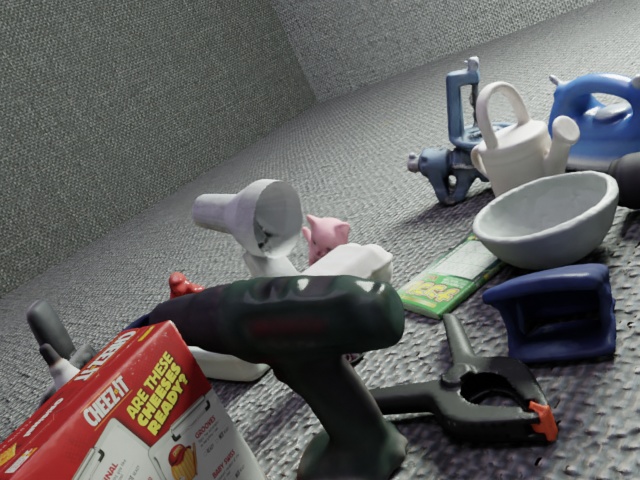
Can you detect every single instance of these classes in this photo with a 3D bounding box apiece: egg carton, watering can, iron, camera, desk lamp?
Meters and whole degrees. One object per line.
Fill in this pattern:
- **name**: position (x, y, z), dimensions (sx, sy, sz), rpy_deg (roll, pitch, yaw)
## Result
- **egg carton**: position (0.032, 0.061, 0.828), dimensions (0.150, 0.069, 0.107), rpy_deg (-36, 20, -27)
- **watering can**: position (0.283, -0.133, 0.812), dimensions (0.172, 0.194, 0.101), rpy_deg (-12, 23, 39)
- **iron**: position (0.430, -0.183, 0.829), dimensions (0.119, 0.142, 0.257), rpy_deg (-31, 18, -11)
- **camera**: position (0.414, -0.089, 0.659), dimensions (0.143, 0.101, 0.136), rpy_deg (-39, 22, -33)
- **desk lamp**: position (-0.107, 0.012, 0.925), dimensions (0.202, 0.214, 0.118), rpy_deg (-10, 24, 41)

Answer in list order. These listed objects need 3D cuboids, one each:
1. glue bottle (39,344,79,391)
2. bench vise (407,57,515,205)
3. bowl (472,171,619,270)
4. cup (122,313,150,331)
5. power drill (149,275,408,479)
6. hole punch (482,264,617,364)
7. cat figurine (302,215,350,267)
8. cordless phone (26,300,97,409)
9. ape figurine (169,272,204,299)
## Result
- **glue bottle**: position (-0.304, 0.203, 0.735), dimensions (0.078, 0.173, 0.037), rpy_deg (-22, 19, 13)
- **bench vise**: position (0.235, -0.176, 0.955), dimensions (0.207, 0.220, 0.121), rpy_deg (-23, 18, 11)
- **bowl**: position (0.274, -0.013, 0.684), dimensions (0.167, 0.075, 0.167), rpy_deg (-24, 18, 9)
- **cup**: position (-0.264, 0.176, 0.882), dimensions (0.118, 0.095, 0.091), rpy_deg (-31, 18, -12)
- **power drill**: position (-0.020, 0.121, 0.507), dimensions (0.229, 0.209, 0.076), rpy_deg (-18, 20, 25)
- **hole punch**: position (0.219, 0.055, 0.549), dimensions (0.108, 0.091, 0.101), rpy_deg (-15, 21, 33)
- **cat figurine**: position (0.009, 0.003, 0.942), dimensions (0.067, 0.118, 0.127), rpy_deg (-34, 19, -21)
- **cordless phone**: position (-0.424, 0.196, 0.904), dimensions (0.094, 0.185, 0.147), rpy_deg (-24, 18, 8)
- **ape figurine**: position (-0.255, 0.103, 1.076), dimensions (0.078, 0.092, 0.076), rpy_deg (-30, 18, -8)
